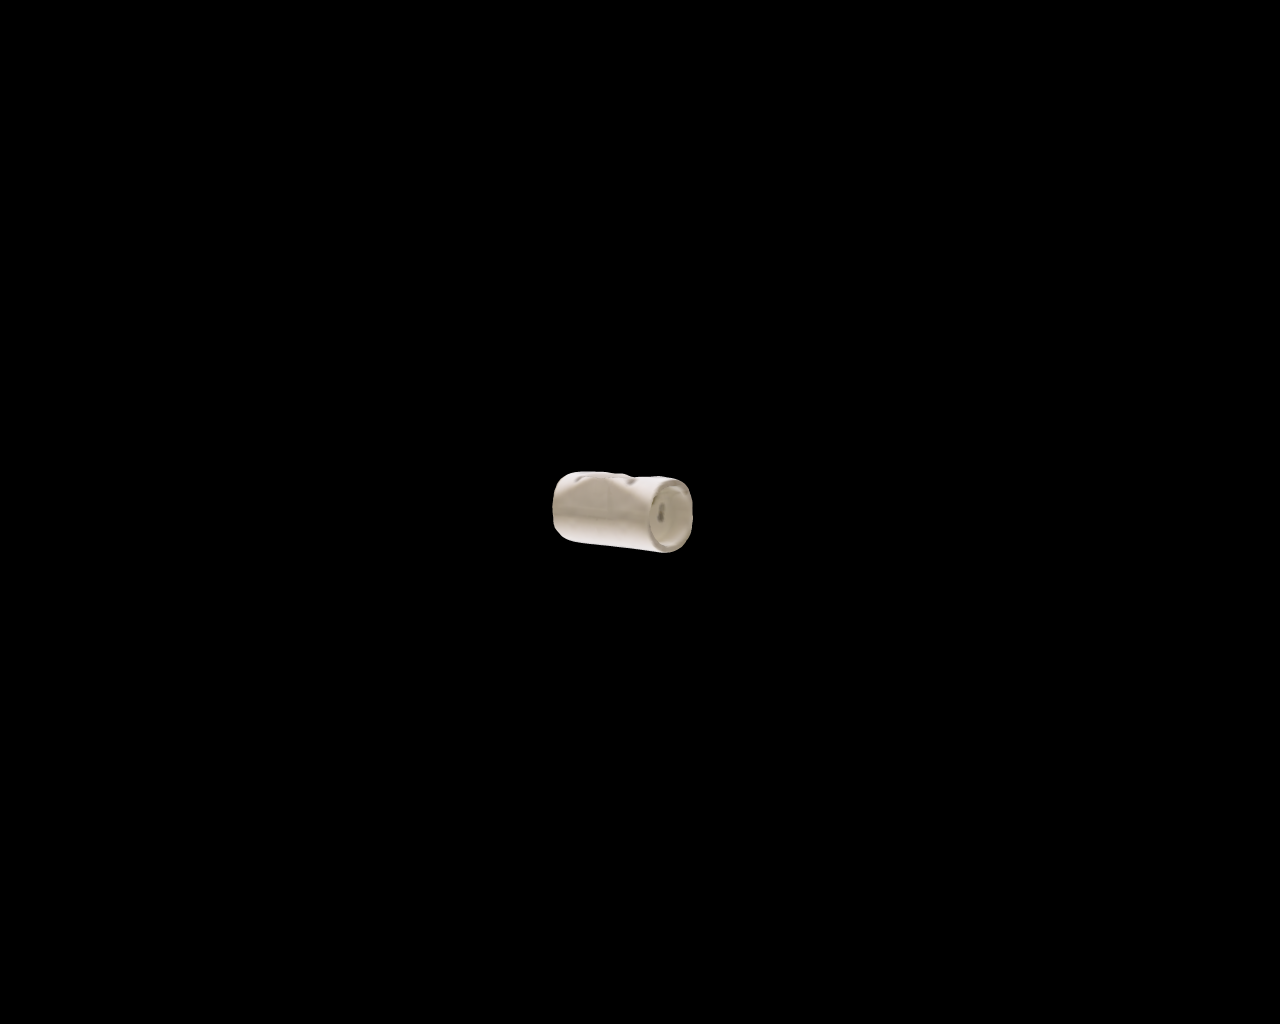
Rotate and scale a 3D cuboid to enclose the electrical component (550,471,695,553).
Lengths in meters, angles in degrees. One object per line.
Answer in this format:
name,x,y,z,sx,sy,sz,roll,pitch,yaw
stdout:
electrical component,0.001,-0.003,0.650,0.077,0.044,0.079,5,8,40
